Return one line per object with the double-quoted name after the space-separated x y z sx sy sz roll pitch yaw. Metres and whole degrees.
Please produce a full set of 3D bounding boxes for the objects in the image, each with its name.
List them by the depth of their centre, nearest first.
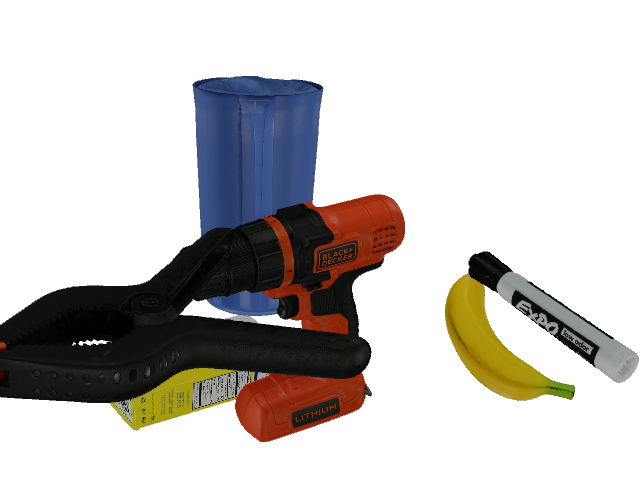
0.127 0.040 0.604 0.020 0.020 0.121 0 28 -40 "marker"
-0.098 0.045 0.613 0.209 0.036 0.165 -8 30 -27 "clamp"
-0.025 0.062 0.804 0.184 0.188 0.057 -14 39 -24 "power drill"
0.149 0.087 0.952 0.069 0.037 0.198 5 28 -23 "banana"
-0.127 0.127 1.066 0.175 0.048 0.093 -16 32 -31 "sugar box"
-0.068 -0.046 1.111 0.145 0.243 0.148 16 21 41 "pitcher"
